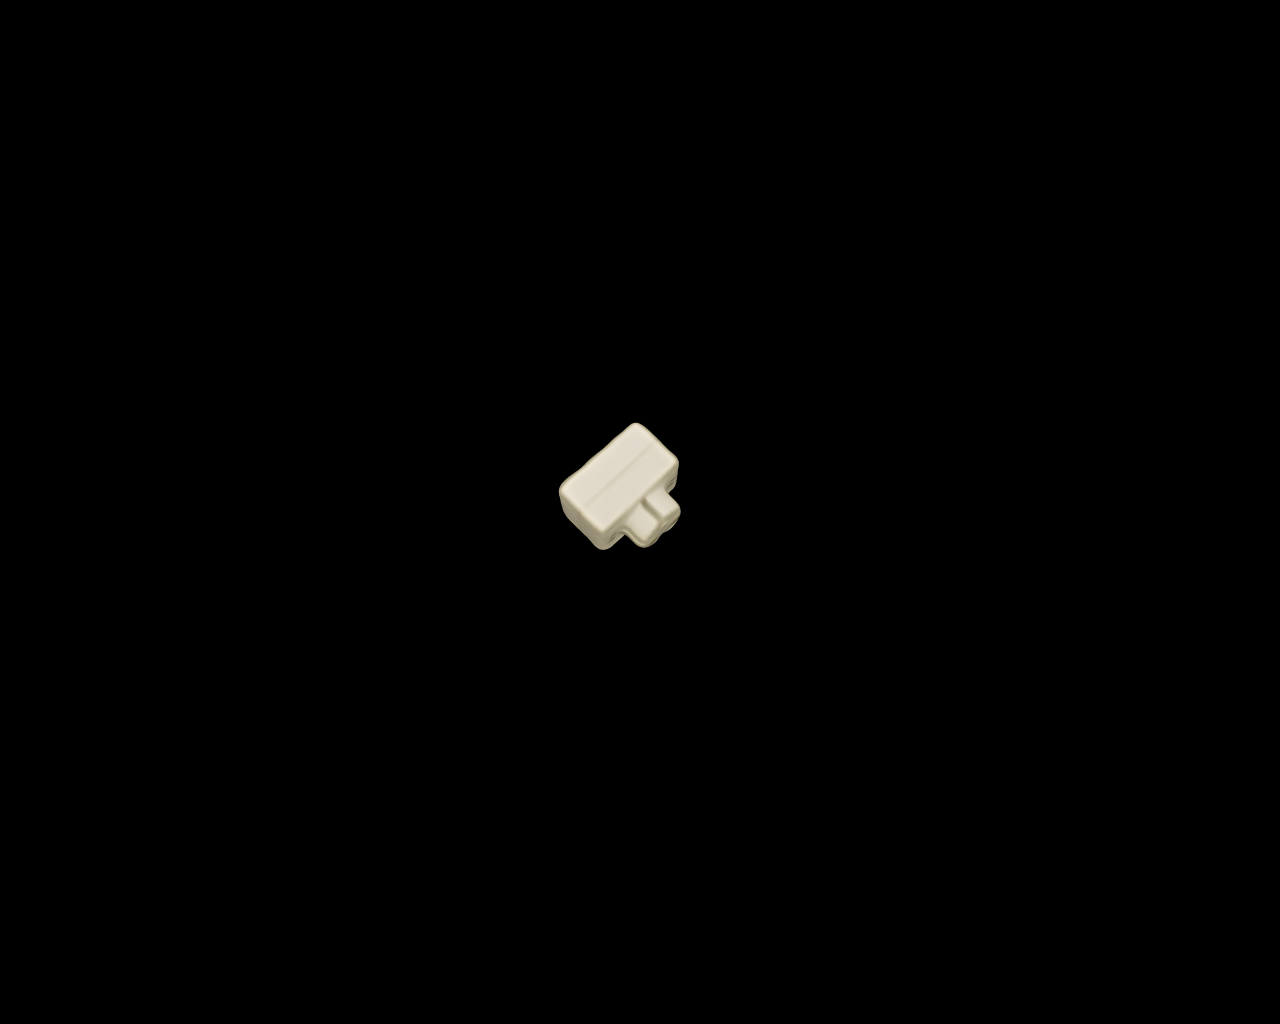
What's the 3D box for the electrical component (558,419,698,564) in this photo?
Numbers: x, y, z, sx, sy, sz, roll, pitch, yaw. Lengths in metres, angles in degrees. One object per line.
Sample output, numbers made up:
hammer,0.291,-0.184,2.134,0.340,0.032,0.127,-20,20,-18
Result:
electrical component,0.001,-0.003,0.650,0.066,0.077,0.047,-43,-12,-11
